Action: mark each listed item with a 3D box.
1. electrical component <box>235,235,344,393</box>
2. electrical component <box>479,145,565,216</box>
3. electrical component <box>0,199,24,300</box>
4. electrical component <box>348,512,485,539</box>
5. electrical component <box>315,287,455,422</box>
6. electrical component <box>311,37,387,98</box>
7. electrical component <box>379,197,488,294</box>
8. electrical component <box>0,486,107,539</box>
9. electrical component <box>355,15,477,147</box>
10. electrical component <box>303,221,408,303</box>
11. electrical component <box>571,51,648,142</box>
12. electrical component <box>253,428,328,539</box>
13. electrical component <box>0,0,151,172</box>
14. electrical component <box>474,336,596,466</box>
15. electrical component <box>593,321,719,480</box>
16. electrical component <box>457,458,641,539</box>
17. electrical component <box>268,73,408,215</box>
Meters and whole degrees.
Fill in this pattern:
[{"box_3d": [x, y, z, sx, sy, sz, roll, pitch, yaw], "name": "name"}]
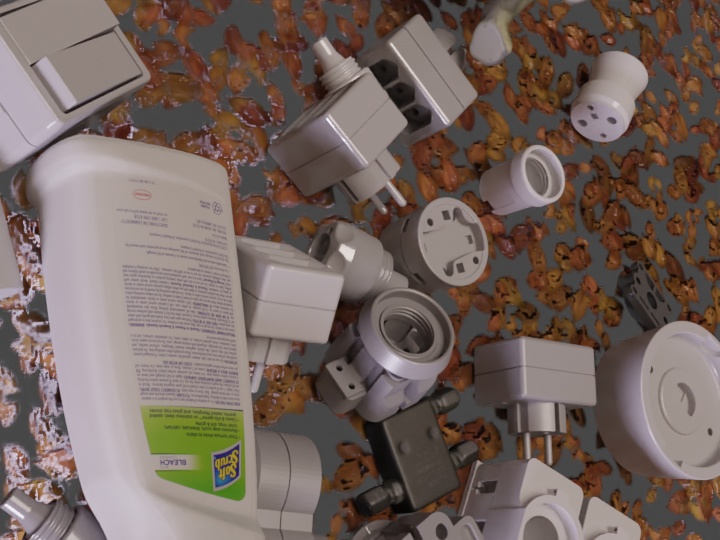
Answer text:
[{"box_3d": [-0.052, 0.027, 0.582, 0.047, 0.066, 0.076, 10, 101, -34], "name": "electrical component"}, {"box_3d": [0.109, -0.059, 0.729, 0.040, 0.046, 0.040, 10, 72, -34], "name": "electrical component"}, {"box_3d": [-0.190, -0.025, 0.505, 0.043, 0.043, 0.081, -13, 85, -38], "name": "electrical component"}, {"box_3d": [0.024, 0.168, 0.599, 0.078, 0.057, 0.058, -31, 97, -37], "name": "electrical component"}, {"box_3d": [0.019, 0.047, 0.618, 0.078, 0.057, 0.058, -21, 67, -38], "name": "electrical component"}, {"box_3d": [-0.009, -0.116, 0.667, 0.035, 0.035, 0.061, -41, 100, -36], "name": "electrical component"}, {"box_3d": [0.044, -0.012, 0.669, 0.055, 0.047, 0.055, 10, 72, -34], "name": "electrical component"}, {"box_3d": [-0.141, 0.124, 0.506, 0.061, 0.035, 0.035, 42, 57, -16], "name": "electrical component"}, {"box_3d": [0.044, -0.132, 0.701, 0.065, 0.047, 0.076, 52, 54, -13], "name": "electrical component"}, {"box_3d": [0.000, 0.000, 0.637, 0.062, 0.043, 0.043, 26, 63, -30], "name": "electrical component"}, {"box_3d": [0.186, -0.129, 0.806, 0.045, 0.045, 0.055, 42, 57, -20], "name": "electrical component"}, {"box_3d": [-0.038, 0.155, 0.561, 0.074, 0.052, 0.138, 14, 70, -32], "name": "electrical component"}, {"box_3d": [-0.151, -0.101, 0.531, 0.061, 0.061, 0.096, 57, 33, -10], "name": "electrical component"}, {"box_3d": [0.113, 0.087, 0.692, 0.066, 0.047, 0.076, 11, 72, -34], "name": "electrical component"}, {"box_3d": [0.210, 0.094, 0.752, 0.108, 0.060, 0.108, 10, 72, -34], "name": "electrical component"}, {"box_3d": [0.099, 0.219, 0.638, 0.105, 0.060, 0.186, 34, 60, -24], "name": "electrical component"}, {"box_3d": [-0.002, -0.065, 0.638, 0.076, 0.066, 0.047, 51, 54, -15], "name": "electrical component"}]
